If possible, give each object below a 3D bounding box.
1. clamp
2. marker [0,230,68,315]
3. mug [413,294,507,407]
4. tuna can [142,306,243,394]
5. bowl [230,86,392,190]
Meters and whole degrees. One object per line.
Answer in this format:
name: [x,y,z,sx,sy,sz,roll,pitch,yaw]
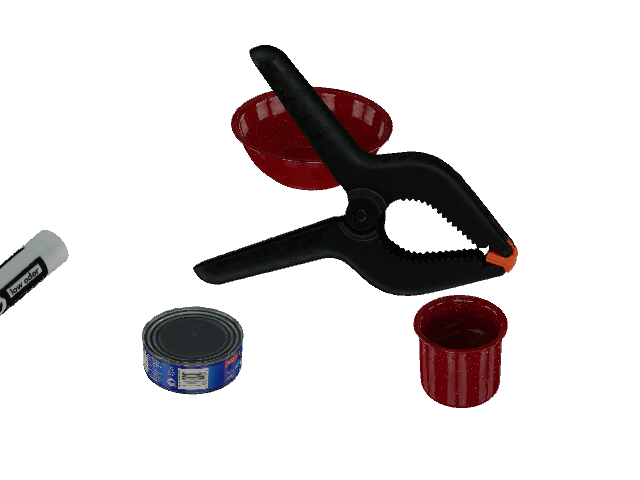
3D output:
clamp: [0.026,-0.030,0.687,0.210,0.165,0.036,12,17,11]
marker: [-0.162,0.036,0.485,0.020,0.020,0.121,0,34,39]
mug: [0.148,0.109,1.089,0.093,0.081,0.117,18,40,30]
tuna can: [-0.109,0.093,0.910,0.086,0.034,0.086,3,29,-2]
bowl: [-0.010,-0.097,1.078,0.162,0.055,0.162,1,34,-1]
